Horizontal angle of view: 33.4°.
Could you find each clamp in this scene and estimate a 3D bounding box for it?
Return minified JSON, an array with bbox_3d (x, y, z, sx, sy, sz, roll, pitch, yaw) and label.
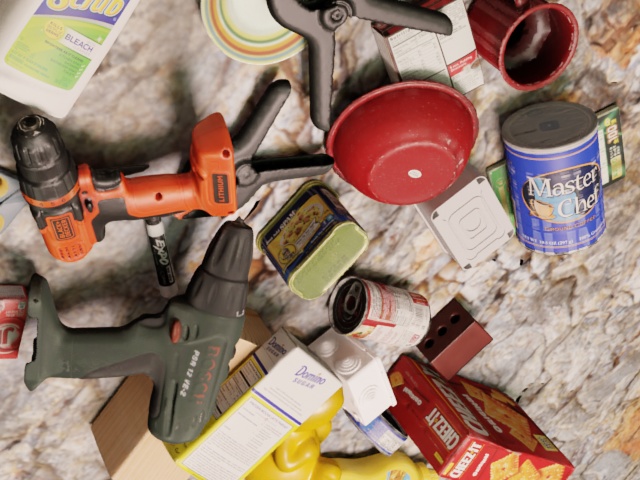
[{"bbox_3d":[-0.069,-0.070,1.063,0.171,0.039,0.120,-37,124,7],"label":"clamp"},{"bbox_3d":[0.007,-0.203,0.981,0.165,0.036,0.209,-43,127,11],"label":"clamp"}]

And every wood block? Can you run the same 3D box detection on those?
[{"bbox_3d":[-0.146,0.165,1.154,0.090,0.090,0.206,28,106,-39],"label":"wood block"}]

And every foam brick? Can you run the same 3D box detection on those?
[{"bbox_3d":[0.162,0.123,1.316,0.078,0.053,0.051,-45,131,5],"label":"foam brick"}]

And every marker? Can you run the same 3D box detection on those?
[{"bbox_3d":[-0.163,0.007,1.080,0.020,0.020,0.121,-19,129,-16],"label":"marker"}]

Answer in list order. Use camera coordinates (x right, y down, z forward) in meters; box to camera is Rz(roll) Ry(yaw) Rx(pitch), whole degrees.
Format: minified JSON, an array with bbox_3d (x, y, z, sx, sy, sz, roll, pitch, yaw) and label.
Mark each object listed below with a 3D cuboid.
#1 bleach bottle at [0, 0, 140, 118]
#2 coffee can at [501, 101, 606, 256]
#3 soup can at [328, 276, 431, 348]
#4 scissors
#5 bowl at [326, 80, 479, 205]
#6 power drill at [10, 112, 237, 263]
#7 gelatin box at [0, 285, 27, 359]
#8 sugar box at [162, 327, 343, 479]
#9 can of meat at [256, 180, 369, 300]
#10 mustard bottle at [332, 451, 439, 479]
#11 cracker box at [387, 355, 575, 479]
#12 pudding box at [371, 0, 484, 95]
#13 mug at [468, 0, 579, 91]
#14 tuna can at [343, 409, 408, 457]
[{"bbox_3d":[-0.189,-0.228,0.874,0.102,0.068,0.251,25,106,-40],"label":"bleach bottle"},{"bbox_3d":[0.261,-0.068,1.184,0.102,0.103,0.140,-23,124,-13],"label":"coffee can"},{"bbox_3d":[0.070,0.084,1.227,0.102,0.069,0.069,15,114,-36],"label":"soup can"},{"bbox_3d":[-0.264,-0.035,0.998,0.201,0.016,0.096,2,123,-29],"label":"scissors"},{"bbox_3d":[0.090,-0.086,1.092,0.162,0.055,0.162,-6,140,-6],"label":"bowl"},{"bbox_3d":[-0.171,-0.059,0.952,0.187,0.057,0.184,-11,148,-8],"label":"power drill"},{"bbox_3d":[-0.331,0.080,1.032,0.089,0.030,0.073,4,120,-30],"label":"gelatin box"},{"bbox_3d":[-0.070,0.180,1.116,0.176,0.048,0.093,-45,133,1],"label":"sugar box"},{"bbox_3d":[-0.007,0.001,1.117,0.102,0.084,0.057,-47,131,8],"label":"can of meat"},{"bbox_3d":[0.073,0.323,1.404,0.191,0.058,0.096,-2,120,-27],"label":"mustard bottle"},{"bbox_3d":[0.195,0.238,1.340,0.213,0.164,0.072,24,106,-38],"label":"cracker box"},{"bbox_3d":[0.111,-0.188,1.079,0.090,0.039,0.113,-28,129,-5],"label":"pudding box"},{"bbox_3d":[0.196,-0.218,1.074,0.093,0.082,0.117,-32,131,-5],"label":"mug"},{"bbox_3d":[0.068,0.224,1.314,0.034,0.086,0.086,-45,131,4],"label":"tuna can"}]
